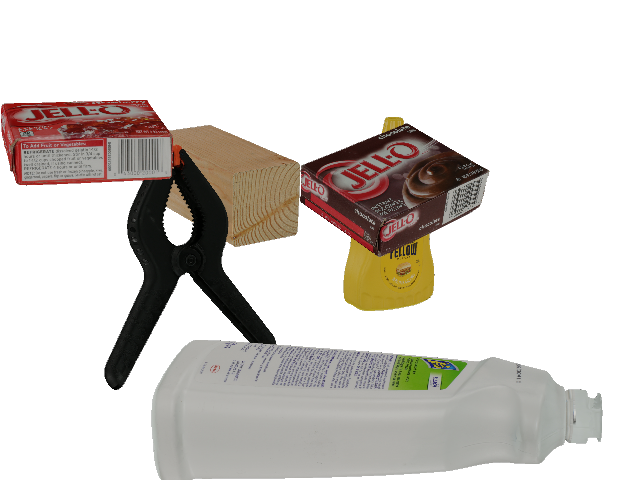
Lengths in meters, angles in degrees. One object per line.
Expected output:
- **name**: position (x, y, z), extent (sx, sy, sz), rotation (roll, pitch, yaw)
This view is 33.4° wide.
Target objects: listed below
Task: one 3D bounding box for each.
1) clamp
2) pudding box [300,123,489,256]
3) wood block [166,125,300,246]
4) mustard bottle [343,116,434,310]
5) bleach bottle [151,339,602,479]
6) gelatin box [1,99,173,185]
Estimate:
- **clamp**: position (-0.113, 0.022, 0.946), extent (0.164, 0.210, 0.036), rotation (0, -1, -33)
- **pudding box**: position (0.054, -0.040, 0.797), extent (0.113, 0.039, 0.090), rotation (-23, 44, -35)
- **wood block**: position (-0.119, -0.070, 1.286), extent (0.090, 0.090, 0.206), rotation (-12, 24, -33)
- **mustard bottle**: position (0.072, -0.029, 1.078), extent (0.096, 0.192, 0.058), rotation (-8, 17, -27)
- **bleach bottle**: position (0.036, 0.102, 0.626), extent (0.251, 0.068, 0.102), rotation (1, 18, 9)
- **gelatin box**: position (-0.136, -0.059, 0.616), extent (0.089, 0.030, 0.073), rotation (-4, 23, -19)
